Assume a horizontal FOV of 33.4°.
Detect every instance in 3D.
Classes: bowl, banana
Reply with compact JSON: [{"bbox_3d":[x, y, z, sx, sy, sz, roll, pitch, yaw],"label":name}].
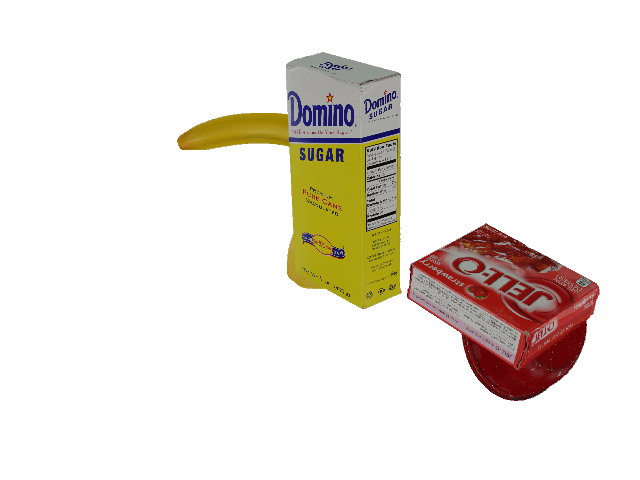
[{"bbox_3d":[0.223,0.087,1.103,0.161,0.162,0.055,0,-2,-34],"label":"bowl"},{"bbox_3d":[-0.070,-0.124,1.265,0.198,0.037,0.069,8,40,16],"label":"banana"}]

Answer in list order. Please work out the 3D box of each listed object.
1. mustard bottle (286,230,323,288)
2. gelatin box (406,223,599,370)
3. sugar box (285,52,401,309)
[{"bbox_3d":[0.018,-0.049,1.097,0.096,0.192,0.058,-5,20,-25],"label":"mustard bottle"},{"bbox_3d":[0.109,0.030,0.640,0.073,0.030,0.089,-26,44,-37],"label":"gelatin box"},{"bbox_3d":[0.017,-0.046,0.808,0.048,0.176,0.093,-21,29,-32],"label":"sugar box"}]
